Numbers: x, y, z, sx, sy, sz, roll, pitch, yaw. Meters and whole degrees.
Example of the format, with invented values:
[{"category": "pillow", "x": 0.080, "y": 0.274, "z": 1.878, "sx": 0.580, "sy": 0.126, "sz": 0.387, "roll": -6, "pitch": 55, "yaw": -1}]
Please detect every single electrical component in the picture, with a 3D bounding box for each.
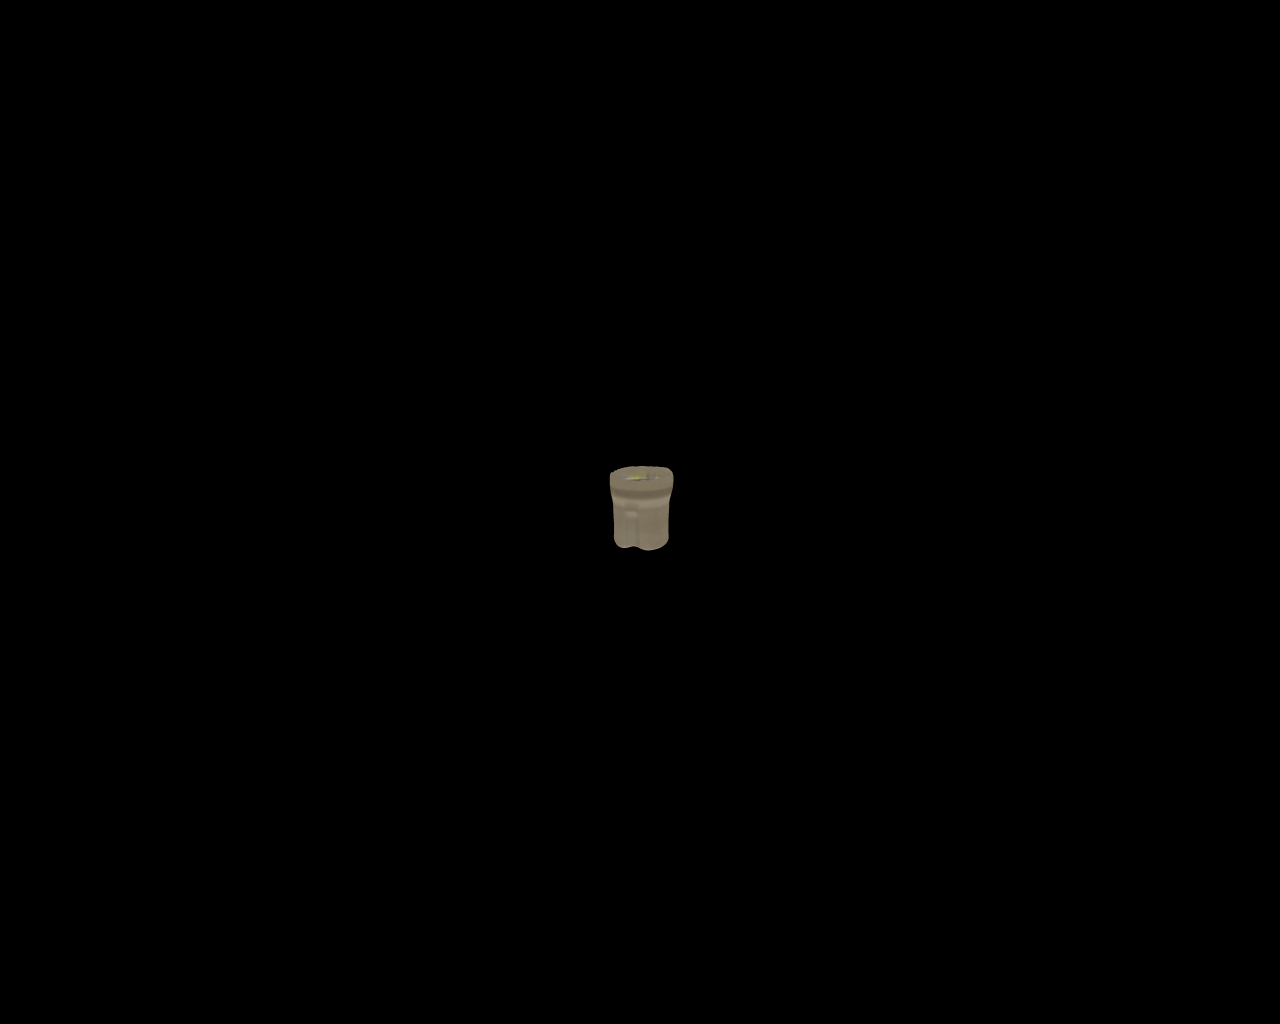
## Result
[{"category": "electrical component", "x": 0.001, "y": -0.003, "z": 0.650, "sx": 0.040, "sy": 0.046, "sz": 0.040, "roll": 0, "pitch": 15, "yaw": 0}]
